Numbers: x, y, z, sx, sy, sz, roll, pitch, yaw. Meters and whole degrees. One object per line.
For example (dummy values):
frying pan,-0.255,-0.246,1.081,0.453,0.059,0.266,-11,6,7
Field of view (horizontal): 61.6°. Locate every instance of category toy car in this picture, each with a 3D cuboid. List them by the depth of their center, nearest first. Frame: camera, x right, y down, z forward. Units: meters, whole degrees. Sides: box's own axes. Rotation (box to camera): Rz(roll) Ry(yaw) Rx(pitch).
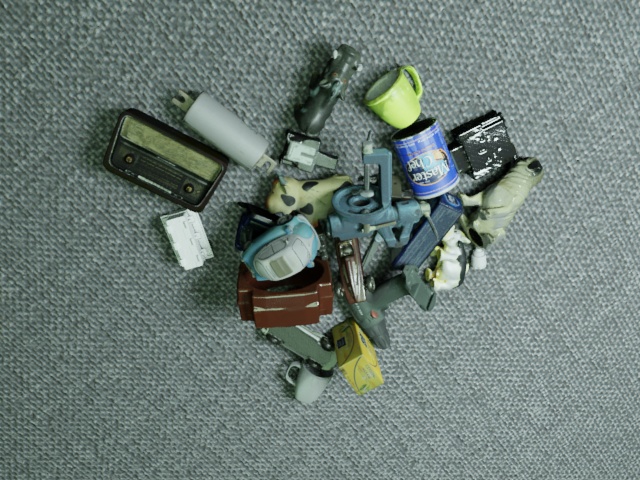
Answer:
toy car,-0.077,0.027,1.066,0.162,0.103,0.109,-28,115,2
toy car,0.063,0.037,1.175,0.089,0.053,0.202,-11,74,13
toy car,-0.046,0.239,1.285,0.202,0.056,0.073,32,97,-4

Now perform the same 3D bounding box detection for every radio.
radio,-0.316,-0.160,1.105,0.229,0.073,0.131,27,107,-14

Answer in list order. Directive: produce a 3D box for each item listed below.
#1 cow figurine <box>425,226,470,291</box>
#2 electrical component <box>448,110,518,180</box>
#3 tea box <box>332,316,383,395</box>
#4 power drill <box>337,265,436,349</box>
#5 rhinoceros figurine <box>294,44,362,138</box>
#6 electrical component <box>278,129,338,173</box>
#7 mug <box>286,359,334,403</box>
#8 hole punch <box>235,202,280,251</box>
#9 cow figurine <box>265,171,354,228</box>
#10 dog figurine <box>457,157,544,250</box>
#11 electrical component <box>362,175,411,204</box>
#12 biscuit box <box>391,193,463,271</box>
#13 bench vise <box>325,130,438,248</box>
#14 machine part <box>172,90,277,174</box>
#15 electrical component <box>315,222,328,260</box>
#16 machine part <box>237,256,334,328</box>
cow figurine,0.305,0.034,1.236,0.098,0.068,0.167,1,115,-11
electrical component,0.342,-0.198,1.154,0.134,0.058,0.114,-27,109,6
tea box,0.085,0.266,1.254,0.068,0.170,0.098,-30,113,9
power drill,0.160,0.146,1.233,0.207,0.086,0.232,-22,110,44
rhinoceros figurine,0.012,-0.295,1.061,0.073,0.112,0.190,29,114,-12
electrical component,-0.023,-0.183,1.135,0.119,0.048,0.074,11,110,-9
mug,-0.033,0.347,1.326,0.109,0.081,0.107,16,114,-11
hole punch,-0.121,-0.016,1.154,0.142,0.116,0.092,19,103,-15
cow figurine,-0.021,-0.094,1.150,0.195,0.085,0.127,-14,110,-3
dog figurine,0.414,-0.079,1.194,0.190,0.121,0.172,-30,146,-11
electrical component,0.145,-0.101,1.173,0.102,0.078,0.045,-1,147,-9
biscuit box,0.233,-0.015,1.187,0.063,0.059,0.202,24,125,-12
bench vise,0.119,-0.088,1.071,0.224,0.129,0.240,-3,127,3
machine part,-0.190,-0.220,1.091,0.243,0.079,0.079,36,104,-16
electrical component,-0.002,-0.004,1.191,0.021,0.094,0.063,-16,138,-6
machine part,-0.075,0.104,1.161,0.202,0.201,0.087,-6,114,-3
